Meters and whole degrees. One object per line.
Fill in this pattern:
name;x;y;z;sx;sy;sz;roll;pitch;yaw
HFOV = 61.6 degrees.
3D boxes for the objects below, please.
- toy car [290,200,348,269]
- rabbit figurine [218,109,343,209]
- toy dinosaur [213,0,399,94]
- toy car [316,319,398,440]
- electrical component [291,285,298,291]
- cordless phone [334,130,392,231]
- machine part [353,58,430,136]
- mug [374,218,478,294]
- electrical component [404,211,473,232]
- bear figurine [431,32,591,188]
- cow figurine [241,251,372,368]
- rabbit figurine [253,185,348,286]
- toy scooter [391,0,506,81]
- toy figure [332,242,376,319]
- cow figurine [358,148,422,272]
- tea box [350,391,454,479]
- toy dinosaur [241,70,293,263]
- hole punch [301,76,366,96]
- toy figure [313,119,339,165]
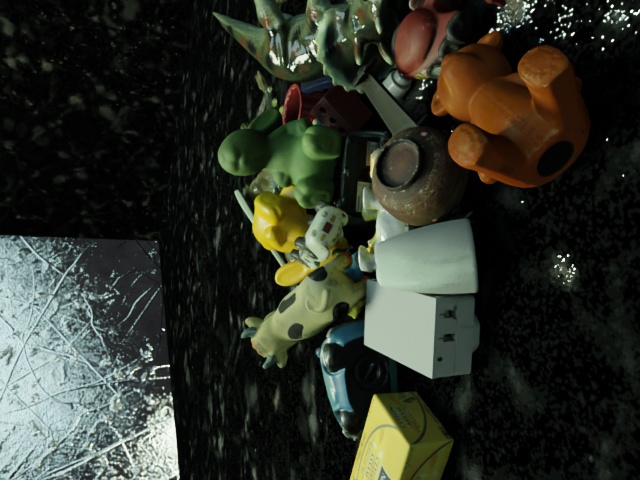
toy car;-0.002;-0.002;0.777;0.073;0.056;0.201;-61;0;-11
rabbit figurine;-0.065;-0.138;0.798;0.159;0.170;0.121;-104;21;-53
toy dinosaur;-0.024;-0.309;0.821;0.405;0.131;0.192;2;92;45
toy car;0.054;0.191;0.764;0.103;0.109;0.161;164;97;-74
electrical component;-0.012;0.104;0.955;0.119;0.075;0.047;154;115;-67
cordless phone;0.057;-0.088;0.828;0.184;0.089;0.146;-178;92;-78
machine part;0.096;-0.165;0.690;0.138;0.039;0.084;49;167;-13
mug;0.117;0.019;0.602;0.109;0.107;0.080;-41;-55;-78
electrical component;0.134;-0.054;0.638;0.078;0.045;0.102;-20;66;40
bear figurine;0.162;-0.142;0.516;0.120;0.132;0.196;-46;46;23
cow figurine;-0.026;0.106;0.752;0.085;0.127;0.195;54;134;8
rabbit figurine;-0.034;0.004;0.933;0.173;0.122;0.162;28;114;21
toy scooter;0.152;-0.259;0.612;0.183;0.075;0.135;-68;31;28
toy figure;0.036;0.064;0.821;0.180;0.089;0.082;131;139;-54
cow figurine;0.101;-0.038;0.694;0.068;0.098;0.167;46;-131;-75
tea box;0.098;0.291;0.687;0.098;0.068;0.169;-133;51;-60
toy dinosaur;-0.076;-0.121;1.091;0.199;0.105;0.471;-14;85;61
hole punch;0.026;-0.301;0.891;0.116;0.092;0.142;-13;72;62
toy figure;0.009;-0.158;0.902;0.057;0.064;0.154;52;-129;-61
